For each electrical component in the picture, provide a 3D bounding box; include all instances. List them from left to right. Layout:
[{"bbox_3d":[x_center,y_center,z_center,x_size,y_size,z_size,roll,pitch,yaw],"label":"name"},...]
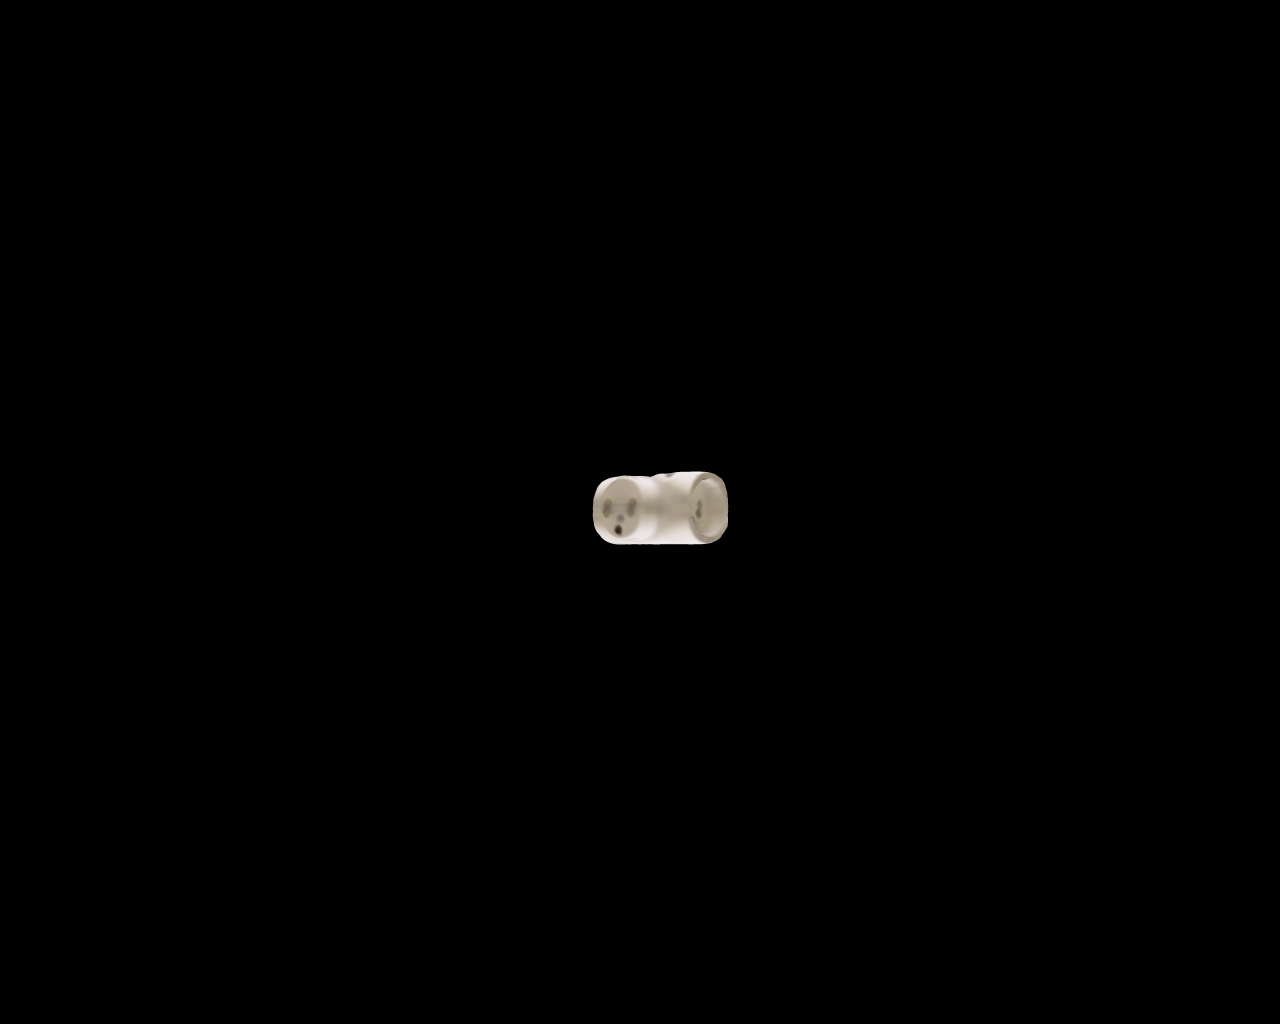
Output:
[{"bbox_3d":[0.001,-0.003,0.650,0.077,0.044,0.079,-2,-2,40],"label":"electrical component"}]
